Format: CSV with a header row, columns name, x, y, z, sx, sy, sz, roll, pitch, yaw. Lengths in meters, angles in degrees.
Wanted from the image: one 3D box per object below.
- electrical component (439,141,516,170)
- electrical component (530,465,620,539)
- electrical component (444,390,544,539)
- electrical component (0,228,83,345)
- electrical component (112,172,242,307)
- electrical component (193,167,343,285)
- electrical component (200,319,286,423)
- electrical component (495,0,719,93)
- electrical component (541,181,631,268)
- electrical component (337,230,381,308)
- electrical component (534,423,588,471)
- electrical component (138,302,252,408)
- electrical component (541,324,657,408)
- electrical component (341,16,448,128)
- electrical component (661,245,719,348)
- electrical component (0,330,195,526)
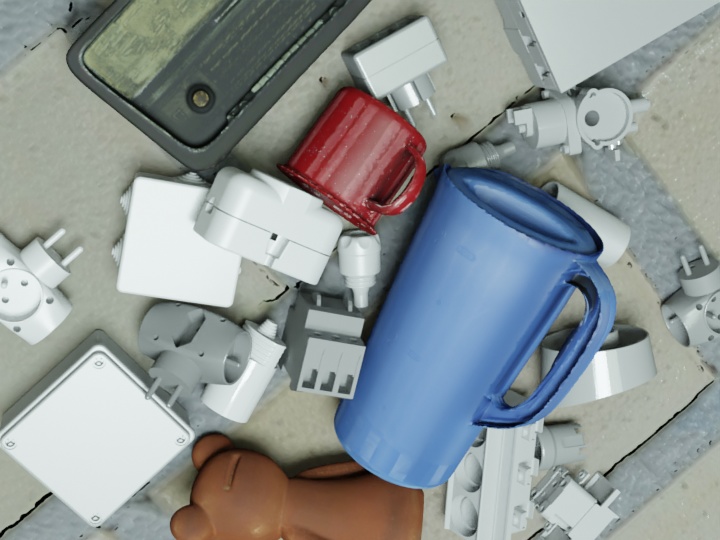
name,x,y,z,sx,sy,sz,roll,pitch,yaw
electrical component,0.097,-0.088,0.872,0.061,0.035,0.035,-23,108,-9
electrical component,0.188,0.212,0.966,0.064,0.042,0.081,41,91,-16
electrical component,0.115,0.168,0.923,0.063,0.079,0.121,-5,106,-35
electrical component,-0.244,0.002,0.805,0.079,0.044,0.077,-41,109,-2
electrical component,-0.136,-0.025,0.822,0.100,0.048,0.099,9,101,-16
electrical component,-0.065,-0.036,0.784,0.095,0.054,0.059,23,94,-29
electrical component,-0.090,0.076,0.862,0.043,0.043,0.081,28,95,-18
electrical component,0.192,-0.217,0.849,0.150,0.062,0.089,-30,109,-5
electrical component,0.174,-0.022,0.902,0.077,0.044,0.079,28,96,-18
electrical component,0.000,0.000,0.870,0.035,0.035,0.061,-6,107,-12
electrical component,0.172,0.154,0.949,0.046,0.040,0.040,-5,105,-18
electrical component,-0.134,0.070,0.819,0.043,0.077,0.079,80,33,-52
electrical component,0.199,0.082,0.909,0.099,0.099,0.064,-10,100,-11
electrical component,0.034,-0.148,0.835,0.066,0.047,0.076,-30,109,-5
electrical component,0.304,0.016,0.944,0.077,0.044,0.079,-28,108,-6
electrical component,-0.205,0.123,0.838,0.109,0.056,0.108,-42,109,-1
